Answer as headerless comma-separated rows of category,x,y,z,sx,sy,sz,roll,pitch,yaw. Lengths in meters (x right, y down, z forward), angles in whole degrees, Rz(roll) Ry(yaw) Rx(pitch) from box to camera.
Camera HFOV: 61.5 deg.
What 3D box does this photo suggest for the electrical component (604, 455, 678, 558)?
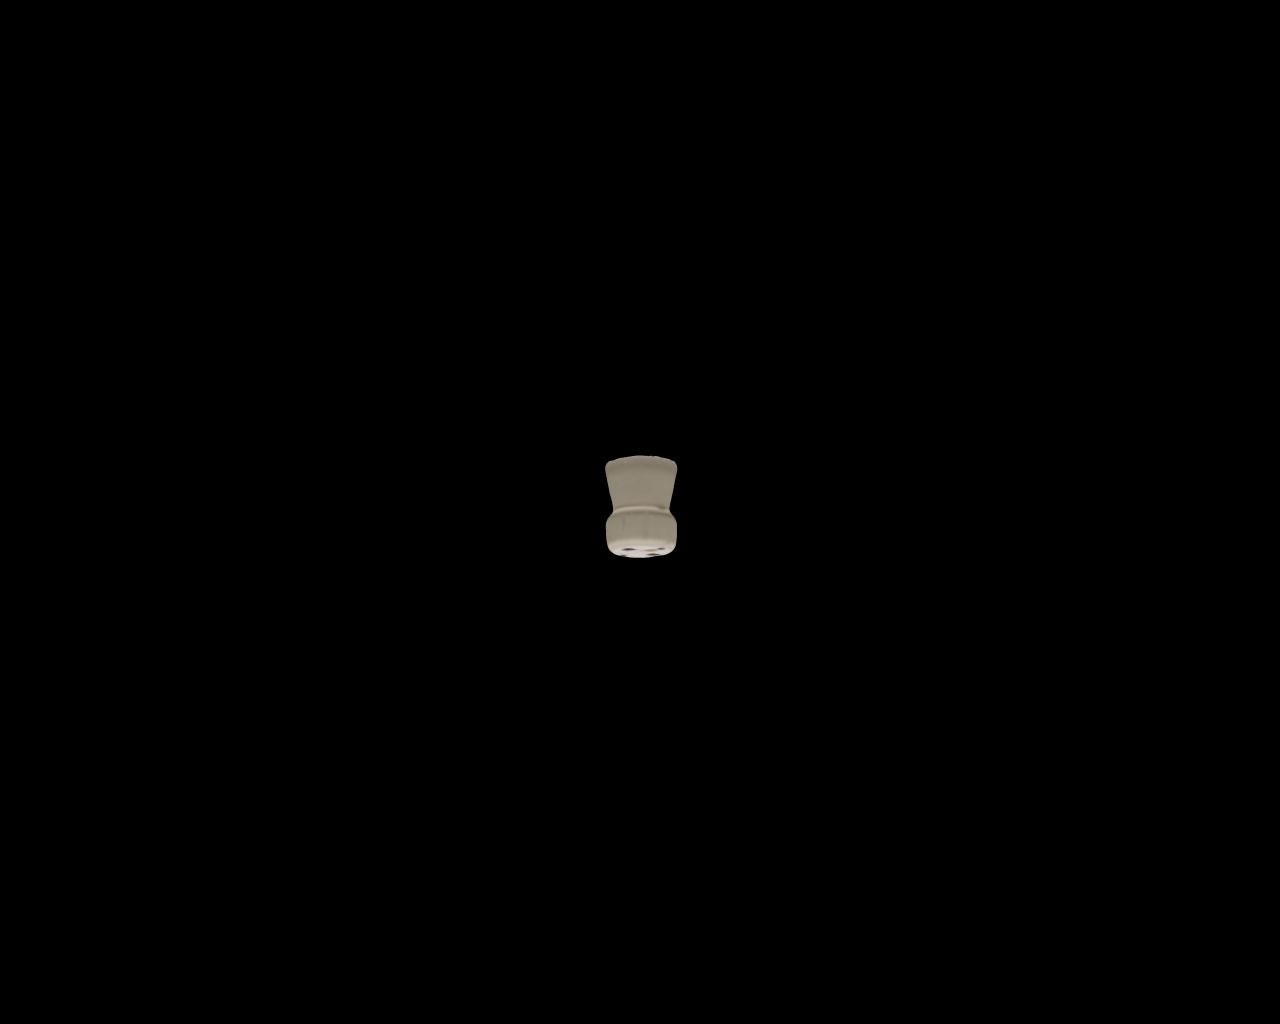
electrical component,0.001,-0.003,0.650,0.045,0.055,0.045,0,-13,0
